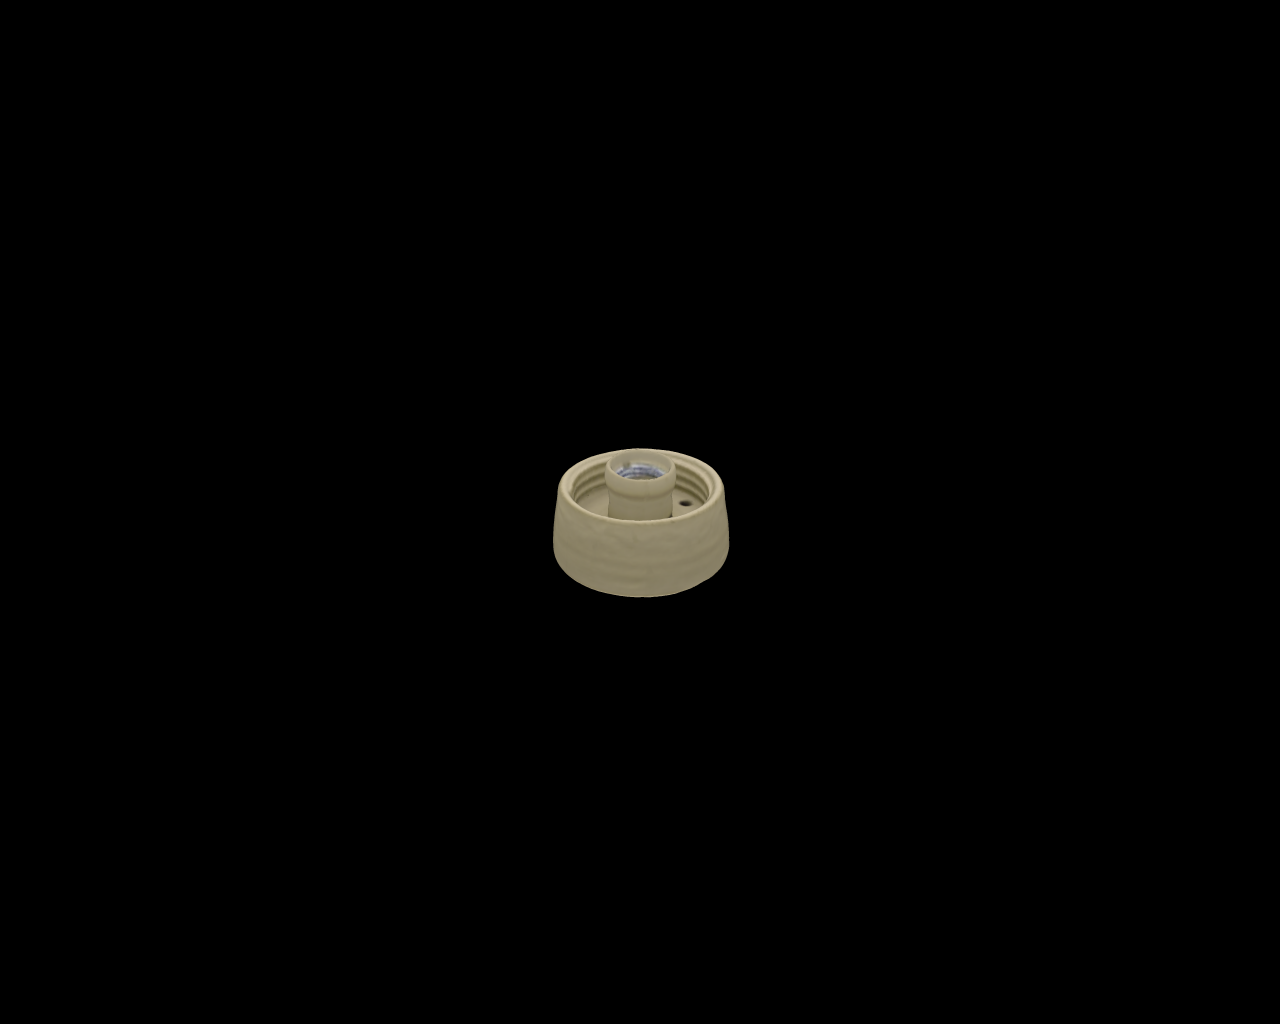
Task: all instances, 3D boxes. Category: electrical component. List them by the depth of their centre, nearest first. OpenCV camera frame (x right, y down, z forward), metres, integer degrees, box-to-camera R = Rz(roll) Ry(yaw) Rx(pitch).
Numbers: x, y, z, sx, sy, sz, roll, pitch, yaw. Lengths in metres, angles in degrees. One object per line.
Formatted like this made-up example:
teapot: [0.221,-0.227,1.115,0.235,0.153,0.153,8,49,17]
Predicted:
electrical component: [0.001,-0.003,0.650,0.108,0.060,0.108,0,30,0]
